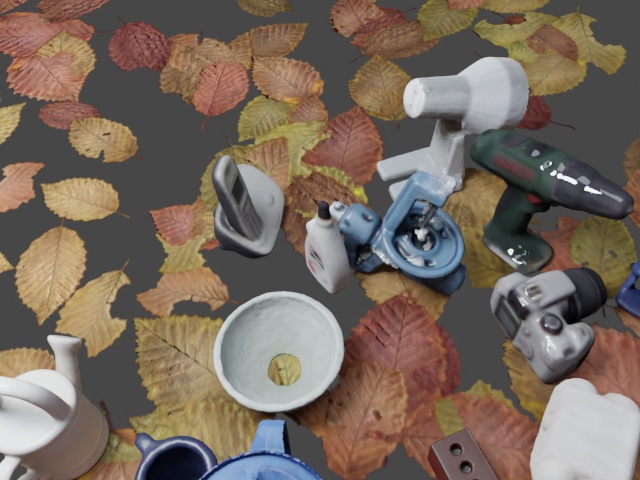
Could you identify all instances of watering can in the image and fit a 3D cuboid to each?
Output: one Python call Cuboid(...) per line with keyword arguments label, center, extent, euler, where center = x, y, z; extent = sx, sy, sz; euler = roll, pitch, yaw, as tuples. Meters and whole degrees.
Cuboid(label="watering can", center=(-0.324, 0.194, 0.658), extent=(0.101, 0.194, 0.172), euler=(-11, 53, -5))

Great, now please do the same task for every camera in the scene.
Cuboid(label="camera", center=(0.322, 0.093, 0.764), extent=(0.137, 0.101, 0.143), euler=(-19, 54, -12))

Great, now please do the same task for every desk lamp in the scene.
Cuboid(label="desk lamp", center=(0.203, -0.175, 0.902), extent=(0.203, 0.214, 0.117), euler=(-17, 54, -10))

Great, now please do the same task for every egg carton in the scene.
Cuboid(label="egg carton", center=(0.312, 0.239, 0.672), extent=(0.107, 0.069, 0.150), euler=(21, 57, 18))

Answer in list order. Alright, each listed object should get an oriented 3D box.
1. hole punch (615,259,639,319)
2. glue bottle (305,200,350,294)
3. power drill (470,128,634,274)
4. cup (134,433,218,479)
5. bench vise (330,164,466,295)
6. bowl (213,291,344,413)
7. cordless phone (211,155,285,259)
Cuboid(label="hole punch", center=(0.480, 0.059, 0.788), extent=(0.108, 0.091, 0.101), euler=(35, 62, 25))
Cuboid(label="glue bottle", center=(0.007, 0.003, 0.801), extent=(0.037, 0.173, 0.078), euler=(-33, 58, -21))
Cuboid(label="power drill", center=(0.304, -0.049, 0.804), extent=(0.076, 0.208, 0.229), euler=(-35, 59, -21))
Cuboid(label="cup", center=(-0.162, 0.274, 0.652), extent=(0.117, 0.095, 0.092), euler=(35, 62, 25))
Cuboid(label="bench vise", center=(0.105, -0.016, 0.781), extent=(0.207, 0.220, 0.121), euler=(6, 53, 7))
Cuboid(label="bowl", center=(-0.050, 0.156, 0.749), extent=(0.167, 0.075, 0.167), euler=(-1, 53, 2))
Cuboid(label="cordless phone", center=(-0.113, -0.075, 0.858), extent=(0.094, 0.185, 0.147), euler=(4, 53, 6))
